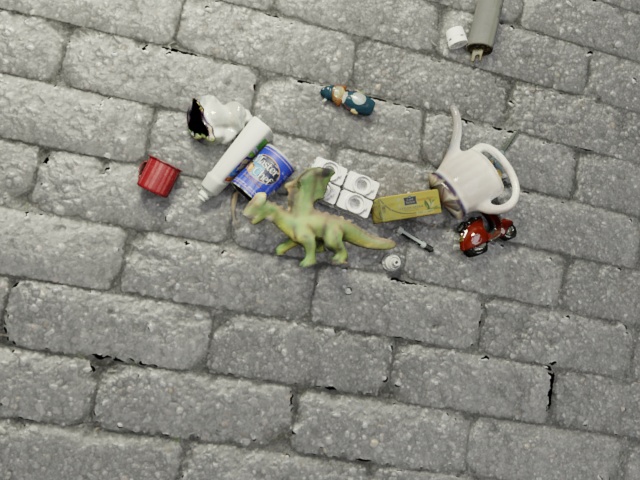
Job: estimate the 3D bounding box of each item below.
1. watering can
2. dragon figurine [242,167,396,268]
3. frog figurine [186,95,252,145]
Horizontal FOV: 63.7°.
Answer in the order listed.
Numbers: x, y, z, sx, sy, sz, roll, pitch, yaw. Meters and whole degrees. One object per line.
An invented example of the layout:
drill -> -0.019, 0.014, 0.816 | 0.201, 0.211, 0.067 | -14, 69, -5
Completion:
watering can -> 0.403, -0.205, 1.453 | 0.225, 0.102, 0.352 | -31, 73, -4
dragon figurine -> 0.004, -0.066, 1.320 | 0.411, 0.123, 0.240 | -7, 107, -17
frog figurine -> -0.263, -0.319, 1.352 | 0.161, 0.120, 0.138 | -30, 83, -47
